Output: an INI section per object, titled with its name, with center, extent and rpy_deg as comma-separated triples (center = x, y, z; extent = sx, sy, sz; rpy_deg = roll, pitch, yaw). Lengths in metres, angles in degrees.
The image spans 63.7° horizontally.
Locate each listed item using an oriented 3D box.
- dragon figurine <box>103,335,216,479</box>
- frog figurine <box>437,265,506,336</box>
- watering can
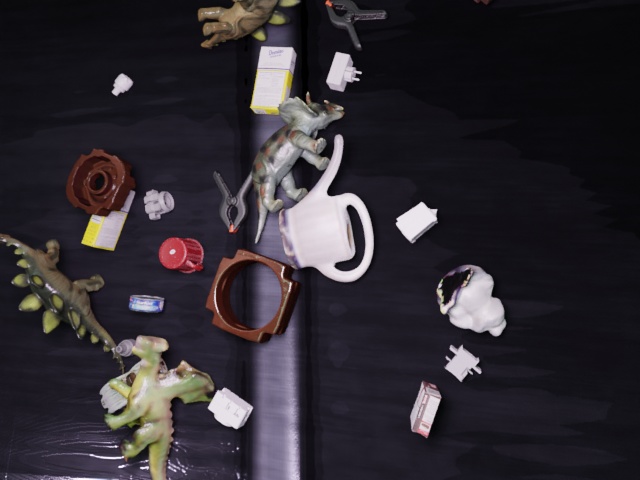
[dragon figurine]
center = -0.371, 0.413, 1.257
extent = 0.243, 0.123, 0.406
rpy_deg = -24, 104, -5
[frog figurine]
center = 0.347, 0.137, 1.151
extent = 0.158, 0.123, 0.138
rpy_deg = 30, 81, -19
[watering can]
center = 0.004, -0.062, 1.240
extent = 0.224, 0.104, 0.347
rpy_deg = -13, 91, 12
